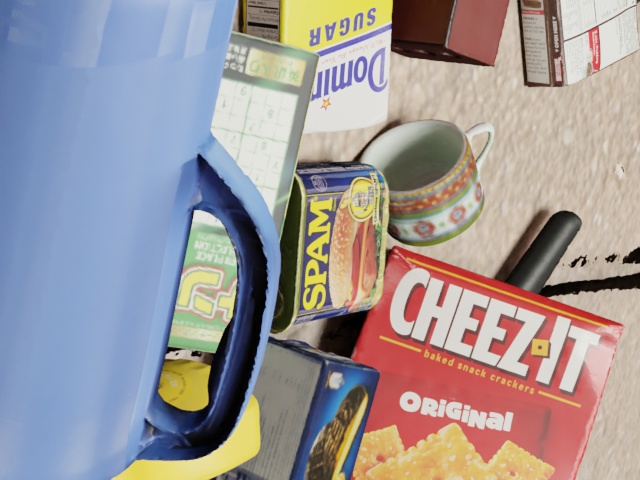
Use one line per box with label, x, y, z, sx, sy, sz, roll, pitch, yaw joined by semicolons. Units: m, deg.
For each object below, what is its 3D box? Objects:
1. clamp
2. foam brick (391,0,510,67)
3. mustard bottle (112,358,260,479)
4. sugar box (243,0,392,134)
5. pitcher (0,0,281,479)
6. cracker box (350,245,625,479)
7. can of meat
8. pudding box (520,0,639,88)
clamp;0.141;0.087;0.841;0.209;0.036;0.164;-28;120;-33
foam brick;0.073;-0.145;0.684;0.052;0.078;0.051;9;96;-43
mustard bottle;-0.124;0.113;0.532;0.191;0.096;0.058;-18;113;-50
sugar box;0.000;-0.153;0.634;0.093;0.048;0.176;-14;109;-41
pitcher;-0.101;-0.016;0.447;0.149;0.145;0.243;-4;126;-35
cracker box;0.089;0.130;0.715;0.072;0.164;0.214;48;61;-86
can of meat;-0.004;0.001;0.665;0.083;0.058;0.102;-8;107;-45
pudding box;0.203;-0.176;0.830;0.113;0.039;0.090;-30;119;-38
